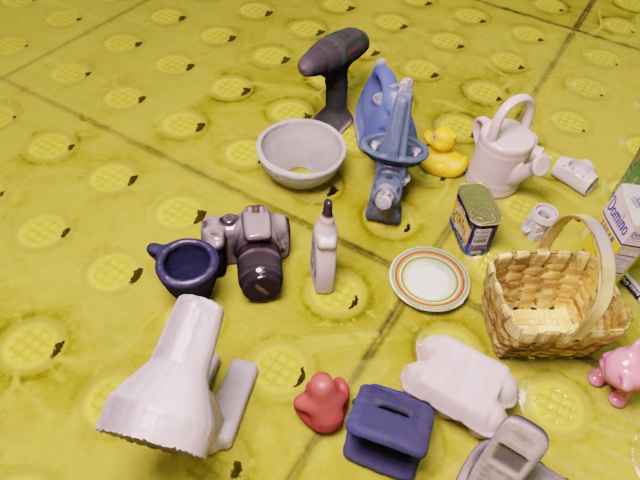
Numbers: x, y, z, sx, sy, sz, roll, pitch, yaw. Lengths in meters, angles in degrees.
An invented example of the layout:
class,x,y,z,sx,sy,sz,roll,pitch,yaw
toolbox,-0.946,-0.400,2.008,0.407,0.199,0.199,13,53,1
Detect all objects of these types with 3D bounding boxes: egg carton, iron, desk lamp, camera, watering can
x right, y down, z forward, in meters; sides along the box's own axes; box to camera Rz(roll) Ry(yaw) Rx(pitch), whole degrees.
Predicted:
class,x,y,z,sx,sy,sz,roll,pitch,yaw
egg carton,0.189,0.197,0.777,0.150,0.069,0.107,26,52,18
iron,0.128,-0.285,1.150,0.118,0.141,0.258,-4,49,-7
desk lamp,-0.157,0.176,0.675,0.118,0.214,0.203,12,49,7
camera,-0.113,0.020,0.892,0.143,0.101,0.136,-5,49,-8
watering can,0.340,-0.172,1.031,0.172,0.194,0.101,34,55,24

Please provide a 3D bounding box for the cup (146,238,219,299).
class,x,y,z,sx,sy,sz,roll,pitch,yaw
cup,-0.205,0.054,0.859,0.117,0.095,0.092,22,51,15

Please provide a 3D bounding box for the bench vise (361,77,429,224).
class,x,y,z,sx,sy,sz,roll,pitch,yaw
bench vise,0.138,-0.148,0.978,0.121,0.220,0.207,-2,49,-6

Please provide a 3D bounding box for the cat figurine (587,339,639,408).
class,x,y,z,sx,sy,sz,roll,pitch,yaw
cat figurine,0.430,0.172,0.784,0.128,0.118,0.067,-23,54,-22

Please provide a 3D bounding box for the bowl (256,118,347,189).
class,x,y,z,sx,sy,sz,roll,pitch,yaw
bowl,-0.035,-0.148,1.063,0.167,0.075,0.167,2,48,-2

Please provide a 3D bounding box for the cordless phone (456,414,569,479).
class,x,y,z,sx,sy,sz,roll,pitch,yaw
cordless phone,0.236,0.274,0.635,0.147,0.185,0.094,25,52,18

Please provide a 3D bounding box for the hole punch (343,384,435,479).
class,x,y,z,sx,sy,sz,roll,pitch,yaw
hole punch,0.086,0.232,0.725,0.108,0.091,0.101,16,50,11

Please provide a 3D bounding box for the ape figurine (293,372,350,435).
class,x,y,z,sx,sy,sz,roll,pitch,yaw
ape figurine,0.004,0.203,0.743,0.078,0.092,0.076,-4,49,-7

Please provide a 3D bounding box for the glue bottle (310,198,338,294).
class,x,y,z,sx,sy,sz,roll,pitch,yaw
glue bottle,0.008,0.003,0.866,0.037,0.173,0.078,-3,49,-6

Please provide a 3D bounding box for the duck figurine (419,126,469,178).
class,x,y,z,sx,sy,sz,roll,pitch,yaw
duck figurine,0.239,-0.175,1.098,0.104,0.086,0.078,27,52,19

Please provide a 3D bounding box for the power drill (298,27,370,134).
class,x,y,z,sx,sy,sz,roll,pitch,yaw
power drill,0.023,-0.306,1.118,0.075,0.208,0.230,23,51,16
